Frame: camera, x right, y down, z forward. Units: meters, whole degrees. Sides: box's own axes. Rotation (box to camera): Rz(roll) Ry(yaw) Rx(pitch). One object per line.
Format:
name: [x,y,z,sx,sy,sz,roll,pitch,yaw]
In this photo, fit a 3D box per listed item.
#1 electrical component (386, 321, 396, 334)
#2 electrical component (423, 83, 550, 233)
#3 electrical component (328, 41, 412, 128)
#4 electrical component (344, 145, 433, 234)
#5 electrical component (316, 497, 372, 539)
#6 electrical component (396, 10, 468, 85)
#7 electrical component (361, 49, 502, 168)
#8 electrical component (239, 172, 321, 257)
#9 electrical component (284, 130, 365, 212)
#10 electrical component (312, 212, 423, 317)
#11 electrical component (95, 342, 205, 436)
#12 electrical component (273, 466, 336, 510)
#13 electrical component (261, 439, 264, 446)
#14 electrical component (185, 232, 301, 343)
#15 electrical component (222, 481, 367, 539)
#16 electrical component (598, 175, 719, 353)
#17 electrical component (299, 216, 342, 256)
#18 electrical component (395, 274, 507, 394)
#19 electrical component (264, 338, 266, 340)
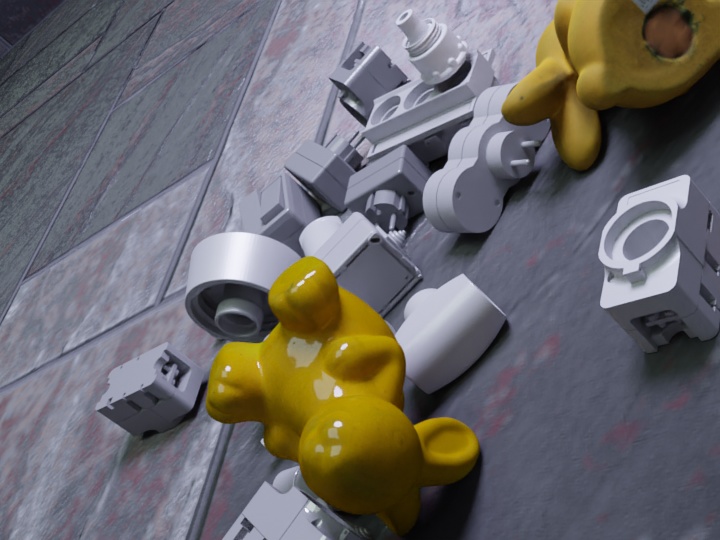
electrical component: [-0.003,0.061,0.819,0.055,0.045,0.045,-16,41,44]
electrical component: [0.111,-0.089,0.841,0.074,0.052,0.138,2,55,55]
electrical component: [0.019,-0.165,1.027,0.055,0.089,0.050,-49,28,-1]
electrical component: [0.024,-0.056,0.926,0.066,0.047,0.076,-28,34,33]
electrical component: [-0.028,0.205,0.667,0.099,0.048,0.099,-45,28,6]
electrical component: [0.056,-0.189,0.896,0.048,0.062,0.048,-35,30,24]
electrical component: [0.070,-0.135,0.946,0.121,0.063,0.078,-19,39,42]
electrical component: [-0.079,-0.049,1.048,0.062,0.061,0.096,-39,29,16]
electrical component: [-0.022,-0.107,1.058,0.075,0.047,0.083,-49,28,-3]
electrical component: [0.000,0.000,0.874,0.096,0.062,0.061,-46,28,4]
electrical component: [-0.193,0.114,1.006,0.089,0.056,0.050,-26,35,35]
electrical component: [-0.030,0.151,0.750,0.065,0.044,0.044,-26,35,43]
electrical component: [-0.053,0.113,0.835,0.061,0.035,0.035,-50,28,0]
electrical component: [-0.102,0.024,0.944,0.108,0.108,0.060,-25,42,37]
electrical component: [-0.033,0.163,0.619,0.055,0.050,0.089,-53,28,-8]
electrical component: [0.179,-0.006,0.637,0.050,0.056,0.089,-20,39,42]
electrical component: [-0.029,-0.021,0.961,0.043,0.043,0.081,-43,28,10]
electrical component: [0.055,0.038,0.768,0.077,0.043,0.079,-45,28,5]
electrical component: [-0.060,0.074,0.884,0.077,0.044,0.079,-44,28,7]
